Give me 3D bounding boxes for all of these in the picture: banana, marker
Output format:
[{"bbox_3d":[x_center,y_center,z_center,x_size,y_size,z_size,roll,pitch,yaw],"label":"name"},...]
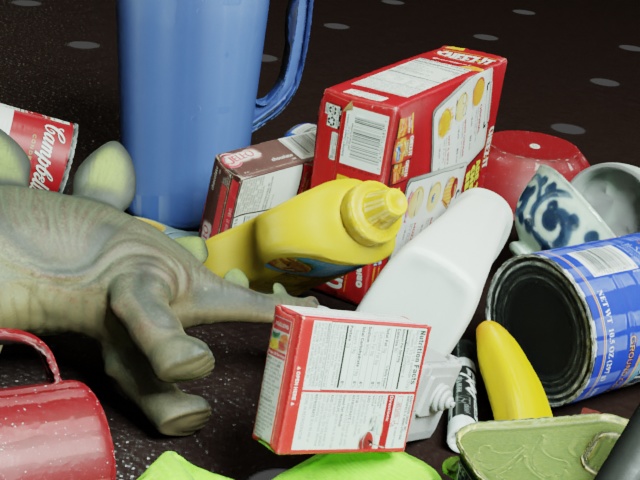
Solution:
[{"bbox_3d":[0.114,0.107,0.632,0.037,0.069,0.197,-33,7,19],"label":"banana"},{"bbox_3d":[0.093,0.098,0.697,0.020,0.020,0.121,7,23,5],"label":"marker"}]

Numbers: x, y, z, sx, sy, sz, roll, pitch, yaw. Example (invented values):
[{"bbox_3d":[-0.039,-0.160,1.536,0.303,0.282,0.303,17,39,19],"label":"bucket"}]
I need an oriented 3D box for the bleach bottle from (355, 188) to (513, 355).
[{"bbox_3d":[0.096,0.020,0.803,0.068,0.103,0.250,33,22,7],"label":"bleach bottle"}]

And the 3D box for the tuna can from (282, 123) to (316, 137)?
[{"bbox_3d":[-0.009,-0.062,0.962,0.034,0.086,0.085,19,27,33],"label":"tuna can"}]

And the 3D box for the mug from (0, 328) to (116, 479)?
[{"bbox_3d":[-0.153,0.102,0.523,0.081,0.117,0.093,-4,-3,-33],"label":"mug"}]

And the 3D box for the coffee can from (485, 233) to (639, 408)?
[{"bbox_3d":[0.200,0.049,0.728,0.140,0.103,0.103,-9,27,-30],"label":"coffee can"}]

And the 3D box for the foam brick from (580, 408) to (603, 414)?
[{"bbox_3d":[0.173,0.136,0.587,0.078,0.051,0.052,15,26,20],"label":"foam brick"}]

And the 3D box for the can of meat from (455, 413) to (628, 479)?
[{"bbox_3d":[0.113,0.138,0.526,0.102,0.084,0.057,-2,24,-16],"label":"can of meat"}]

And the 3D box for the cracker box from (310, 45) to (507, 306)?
[{"bbox_3d":[0.071,-0.061,0.879,0.072,0.164,0.213,20,27,25],"label":"cracker box"}]

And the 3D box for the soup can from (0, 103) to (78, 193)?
[{"bbox_3d":[-0.253,-0.075,0.858,0.102,0.068,0.068,15,19,-20],"label":"soup can"}]

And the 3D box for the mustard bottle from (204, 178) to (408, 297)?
[{"bbox_3d":[-0.005,0.000,0.729,0.096,0.058,0.192,5,-16,-33],"label":"mustard bottle"}]

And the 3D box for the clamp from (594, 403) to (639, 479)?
[{"bbox_3d":[0.114,0.147,0.460,0.209,0.164,0.036,-12,-2,-18],"label":"clamp"}]

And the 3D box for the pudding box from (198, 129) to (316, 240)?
[{"bbox_3d":[-0.041,-0.033,0.854,0.113,0.090,0.039,-17,47,-40],"label":"pudding box"}]

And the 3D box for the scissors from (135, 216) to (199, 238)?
[{"bbox_3d":[-0.099,0.009,0.866,0.202,0.016,0.096,8,26,2],"label":"scissors"}]

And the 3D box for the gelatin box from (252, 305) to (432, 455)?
[{"bbox_3d":[0.012,0.075,0.571,0.089,0.073,0.030,7,6,-36],"label":"gelatin box"}]

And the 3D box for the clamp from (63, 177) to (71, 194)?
[{"bbox_3d":[-0.280,-0.079,0.961,0.120,0.039,0.172,21,12,-32],"label":"clamp"}]

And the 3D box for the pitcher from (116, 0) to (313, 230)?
[{"bbox_3d":[-0.102,-0.138,0.918,0.149,0.243,0.144,13,24,17],"label":"pitcher"}]

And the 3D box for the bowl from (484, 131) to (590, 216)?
[{"bbox_3d":[0.208,-0.070,1.067,0.162,0.055,0.162,5,24,-2],"label":"bowl"}]
